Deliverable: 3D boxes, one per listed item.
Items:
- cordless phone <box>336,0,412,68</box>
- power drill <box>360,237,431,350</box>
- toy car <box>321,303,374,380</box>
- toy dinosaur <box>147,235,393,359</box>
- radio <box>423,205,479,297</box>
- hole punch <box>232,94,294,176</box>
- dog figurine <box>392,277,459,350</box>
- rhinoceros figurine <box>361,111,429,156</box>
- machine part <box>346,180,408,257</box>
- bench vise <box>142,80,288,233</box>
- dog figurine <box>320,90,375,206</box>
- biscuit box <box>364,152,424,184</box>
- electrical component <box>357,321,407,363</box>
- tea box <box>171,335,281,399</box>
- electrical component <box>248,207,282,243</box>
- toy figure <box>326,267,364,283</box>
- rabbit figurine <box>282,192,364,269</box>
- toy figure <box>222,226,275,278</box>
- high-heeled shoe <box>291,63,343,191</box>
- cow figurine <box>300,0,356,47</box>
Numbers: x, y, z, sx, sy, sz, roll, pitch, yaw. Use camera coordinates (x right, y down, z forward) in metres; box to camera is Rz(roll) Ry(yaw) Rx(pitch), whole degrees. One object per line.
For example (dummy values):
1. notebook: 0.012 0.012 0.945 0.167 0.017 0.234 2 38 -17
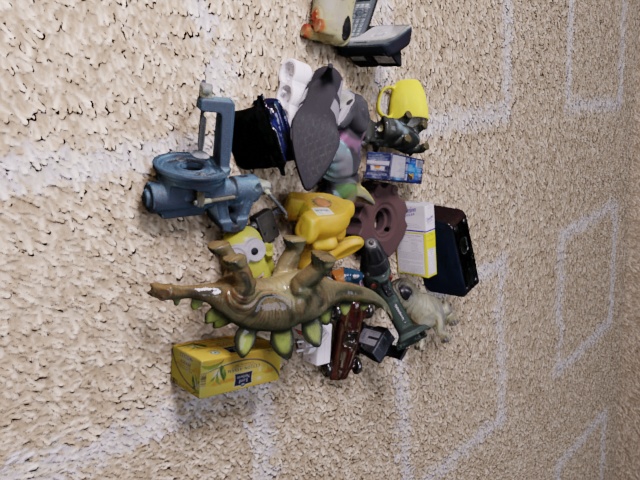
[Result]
1. cordless phone: 0.121 -0.446 1.075 0.088 0.147 0.184 18 87 -52
2. power drill: 0.146 0.121 1.132 0.086 0.207 0.231 -30 156 -9
3. toy car: 0.058 0.215 1.149 0.089 0.053 0.202 2 107 -26
4. toy dinosaur: -0.051 0.096 0.912 0.471 0.105 0.198 1 114 -27
5. radio: 0.312 0.028 1.346 0.073 0.131 0.229 -37 120 -32
6. hole punch: -0.091 -0.188 0.939 0.092 0.116 0.142 -36 121 -44
7. dog figurine: 0.251 0.151 1.340 0.190 0.121 0.172 59 22 -12
8. rhinoceros figurine: 0.156 -0.232 1.171 0.190 0.112 0.073 5 81 -43
9. machine part: 0.129 -0.043 1.210 0.179 0.056 0.179 -10 105 -43
10. bench vise: -0.166 -0.125 0.852 0.223 0.129 0.240 -3 118 -25
11. dog figurine: 0.054 -0.164 1.080 0.191 0.109 0.219 -49 132 -11
12. biscuit box: 0.169 -0.158 1.193 0.202 0.063 0.059 -6 103 -60
13. electrical component: 0.133 0.236 1.213 0.075 0.119 0.047 -53 129 -21
14. tea box: -0.162 0.214 0.938 0.169 0.098 0.068 0 97 -46
15. electrical component: -0.102 -0.023 1.011 0.094 0.021 0.063 -37 121 -35
16. toy figure: 0.017 0.094 1.094 0.154 0.064 0.057 -26 99 -17
17. rabbit figurine: -0.002 -0.003 1.060 0.162 0.122 0.173 -8 123 -37
18. toy figure: -0.125 0.061 0.963 0.082 0.089 0.179 -35 127 -31
19. high-heeled shoe: -0.007 -0.197 0.952 0.086 0.145 0.248 14 83 -4
20. cow figurine: 0.039 -0.471 1.038 0.127 0.086 0.194 9 88 -39
